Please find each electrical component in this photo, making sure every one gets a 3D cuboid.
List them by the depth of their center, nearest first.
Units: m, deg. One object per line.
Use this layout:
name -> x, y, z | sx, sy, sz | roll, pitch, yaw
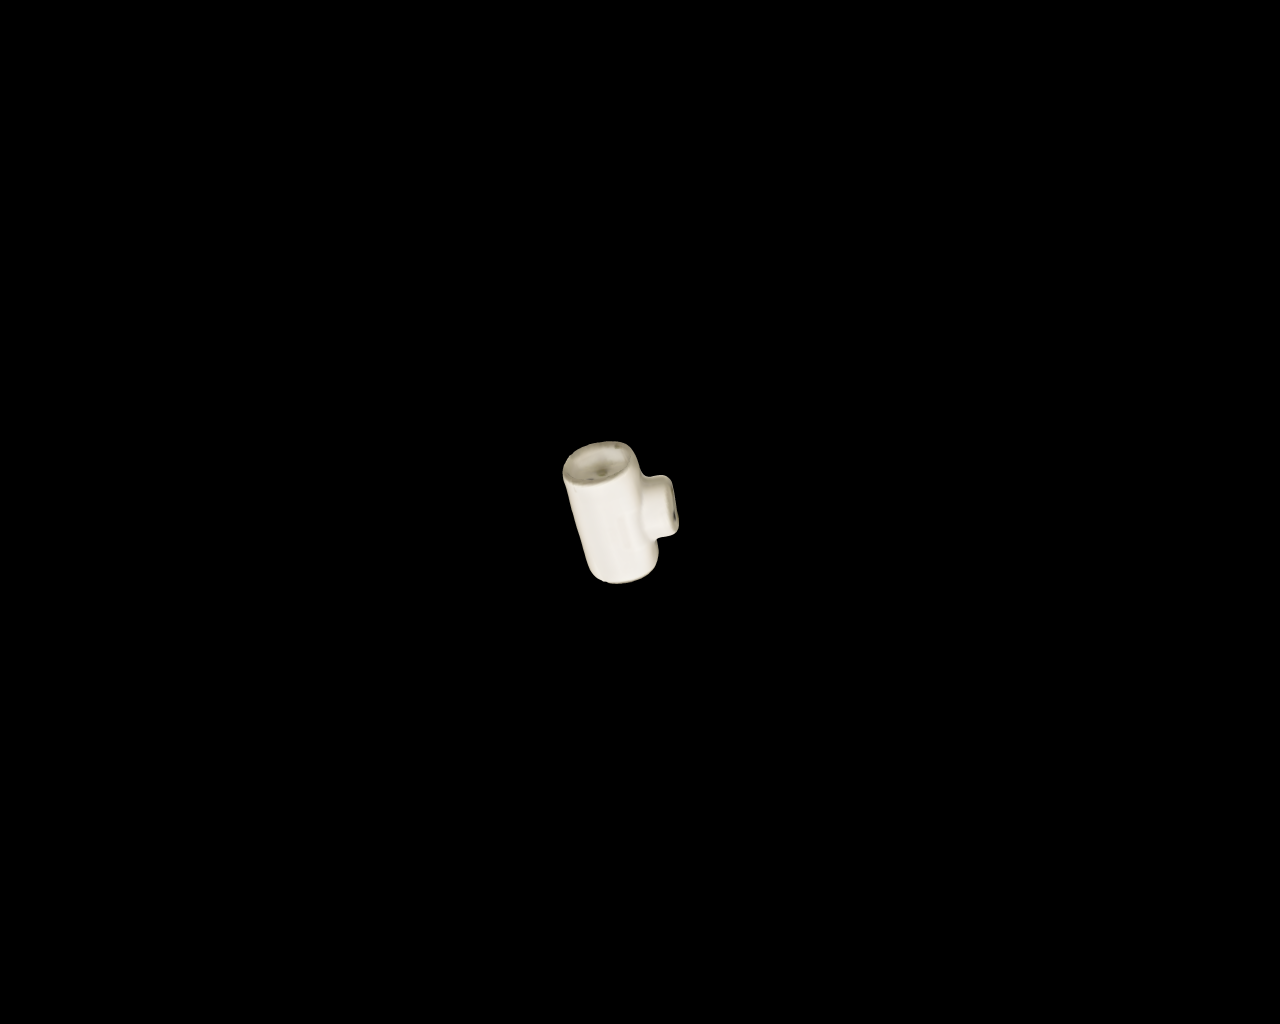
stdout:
electrical component -> 0.001, -0.003, 0.650 | 0.079, 0.077, 0.043 | -9, 36, 7
